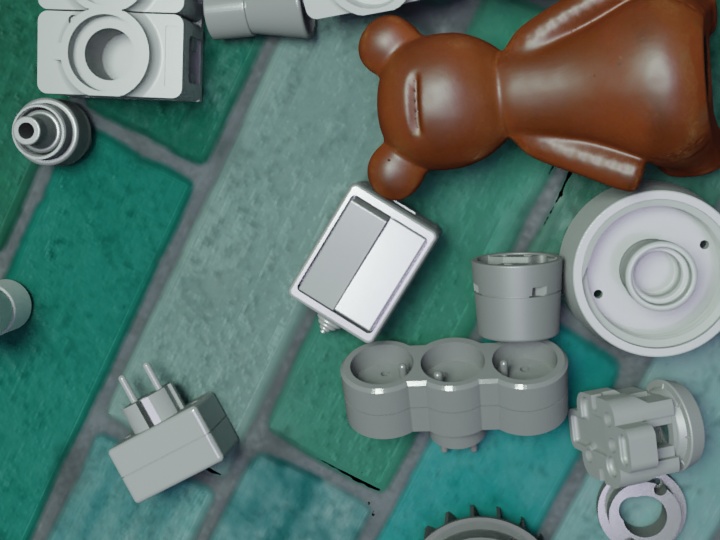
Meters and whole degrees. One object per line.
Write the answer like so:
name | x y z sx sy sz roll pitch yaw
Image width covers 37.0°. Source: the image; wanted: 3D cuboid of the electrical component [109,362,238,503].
electrical component | -0.129 0.097 0.695 0.066 0.047 0.076 -28 92 8

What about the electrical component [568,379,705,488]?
electrical component | 0.170 0.097 0.652 0.057 0.078 0.058 -9 95 -14

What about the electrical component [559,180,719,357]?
electrical component | 0.176 0.001 0.645 0.108 0.060 0.108 1 96 6

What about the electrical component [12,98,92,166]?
electrical component | -0.197 -0.087 0.675 0.043 0.062 0.043 1 96 6

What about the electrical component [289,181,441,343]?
electrical component | 0.000 0.000 0.664 0.062 0.061 0.096 32 98 2

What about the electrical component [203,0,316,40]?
electrical component | -0.064 -0.162 0.664 0.065 0.044 0.044 -3 96 11

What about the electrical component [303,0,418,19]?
electrical component | 0.050 -0.212 0.602 0.186 0.060 0.105 -7 119 17

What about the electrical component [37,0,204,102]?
electrical component | -0.145 -0.181 0.659 0.089 0.061 0.150 3 96 6

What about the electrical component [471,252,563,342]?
electrical component | 0.097 0.016 0.659 0.055 0.055 0.047 -2 99 6

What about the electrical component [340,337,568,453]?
electrical component | 0.060 0.086 0.673 0.138 0.052 0.073 -3 123 7

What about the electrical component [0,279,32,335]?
electrical component | -0.239 0.026 0.690 0.044 0.065 0.044 1 97 7
